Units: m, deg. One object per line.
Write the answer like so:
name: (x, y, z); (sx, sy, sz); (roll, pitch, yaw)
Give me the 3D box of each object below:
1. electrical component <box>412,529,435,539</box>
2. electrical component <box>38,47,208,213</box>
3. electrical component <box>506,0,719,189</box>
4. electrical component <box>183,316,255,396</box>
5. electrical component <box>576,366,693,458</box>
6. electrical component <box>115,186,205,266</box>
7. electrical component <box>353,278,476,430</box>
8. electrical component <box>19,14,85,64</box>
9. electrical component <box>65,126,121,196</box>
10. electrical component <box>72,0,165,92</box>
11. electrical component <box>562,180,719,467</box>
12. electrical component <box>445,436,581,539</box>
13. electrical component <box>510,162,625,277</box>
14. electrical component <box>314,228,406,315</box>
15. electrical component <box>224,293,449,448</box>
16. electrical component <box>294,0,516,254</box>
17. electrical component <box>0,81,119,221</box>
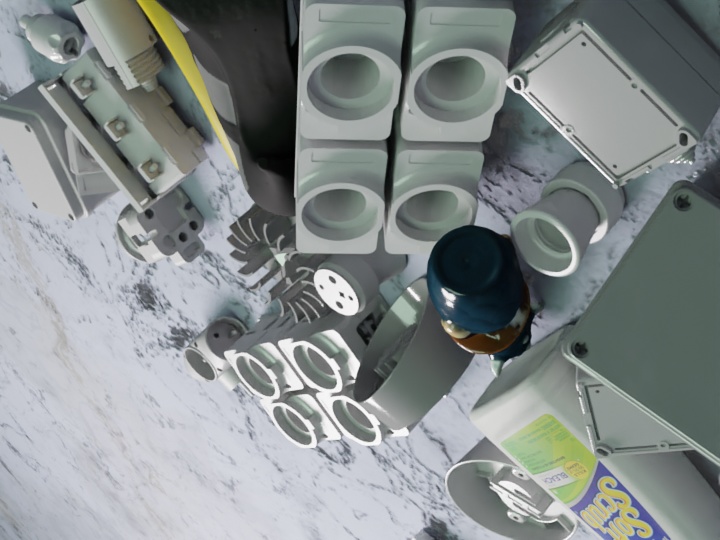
electrical component: (0.083, 0.313, 1.016); (0.121, 0.063, 0.078); (38, 147, 14)
electrical component: (-0.183, -0.116, 0.851); (0.063, 0.078, 0.121); (-32, 101, 35)
electrical component: (0.133, -0.091, 0.523); (0.096, 0.061, 0.062); (42, 149, -8)
electrical component: (-0.126, 0.090, 1.030); (0.079, 0.044, 0.077); (47, 148, -1)
electrical component: (0.178, 0.064, 0.625); (0.096, 0.061, 0.061); (-8, 124, 19)
electrical component: (-0.178, -0.038, 0.940); (0.057, 0.058, 0.078); (-16, 113, 52)
electrical component: (0.036, 0.063, 0.769); (0.064, 0.099, 0.099); (43, 148, -7)
electrical component: (-0.256, -0.194, 0.880); (0.061, 0.035, 0.035); (31, 145, 28)
electrical component: (-0.226, -0.105, 0.913); (0.064, 0.042, 0.081); (-171, 74, -67)
electrical component: (-0.175, -0.171, 0.803); (0.043, 0.043, 0.081); (2, 127, 48)
electrical component: (0.179, 0.028, 0.548); (0.109, 0.056, 0.108); (36, 102, 16)
electrical component: (0.122, 0.161, 0.801); (0.099, 0.064, 0.099); (30, 144, 24)
electrical component: (0.118, -0.030, 0.607); (0.045, 0.055, 0.045); (30, 144, 25)
electrical component: (0.000, 0.000, 0.776); (0.045, 0.055, 0.045); (30, 144, 25)
electrical component: (-0.029, 0.088, 0.900); (0.105, 0.060, 0.186); (55, 147, -13)
electrical component: (0.018, -0.085, 0.606); (0.105, 0.060, 0.186); (0, 141, -5)
electrical component: (-0.277, -0.107, 0.977); (0.078, 0.057, 0.113); (16, 137, 39)
